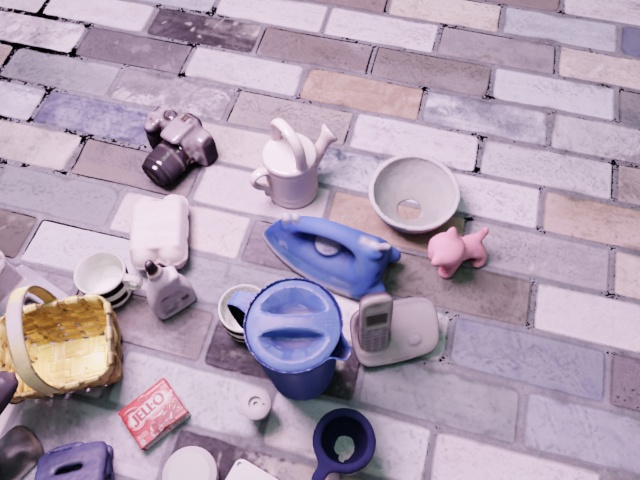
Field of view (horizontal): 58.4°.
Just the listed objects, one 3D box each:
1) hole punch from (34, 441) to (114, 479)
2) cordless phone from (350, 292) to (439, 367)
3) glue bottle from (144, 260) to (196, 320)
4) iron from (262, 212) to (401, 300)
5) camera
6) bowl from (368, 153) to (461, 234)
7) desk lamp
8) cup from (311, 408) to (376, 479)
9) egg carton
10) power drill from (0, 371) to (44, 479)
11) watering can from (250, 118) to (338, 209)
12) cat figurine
[{"bbox_3d":[-0.367,0.351,0.846,0.108,0.091,0.101,-12,63,-6],"label":"hole punch"},{"bbox_3d":[0.121,0.127,0.905,0.147,0.185,0.094,-14,63,-6],"label":"cordless phone"},{"bbox_3d":[-0.257,0.074,0.943,0.078,0.173,0.037,-31,66,-14],"label":"glue bottle"},{"bbox_3d":[0.009,0.004,0.994,0.258,0.141,0.119,20,65,11],"label":"iron"},{"bbox_3d":[-0.295,-0.184,1.118,0.143,0.101,0.137,31,67,16],"label":"camera"},{"bbox_3d":[0.173,-0.075,1.071,0.167,0.075,0.167,0,63,1],"label":"bowl"},{"bbox_3d":[-0.549,0.043,0.939,0.203,0.213,0.118,28,66,15],"label":"desk lamp"},{"bbox_3d":[0.028,0.318,0.857,0.091,0.095,0.118,32,67,16],"label":"cup"},{"bbox_3d":[-0.292,-0.014,1.047,0.107,0.069,0.150,-6,63,-2],"label":"egg carton"},{"bbox_3d":[-0.486,0.297,0.810,0.075,0.208,0.230,36,69,18],"label":"power drill"},{"bbox_3d":[-0.050,-0.153,1.046,0.100,0.194,0.173,32,67,16],"label":"watering can"},{"bbox_3d":[0.238,0.013,1.001,0.128,0.118,0.067,-21,64,-10],"label":"cat figurine"}]
